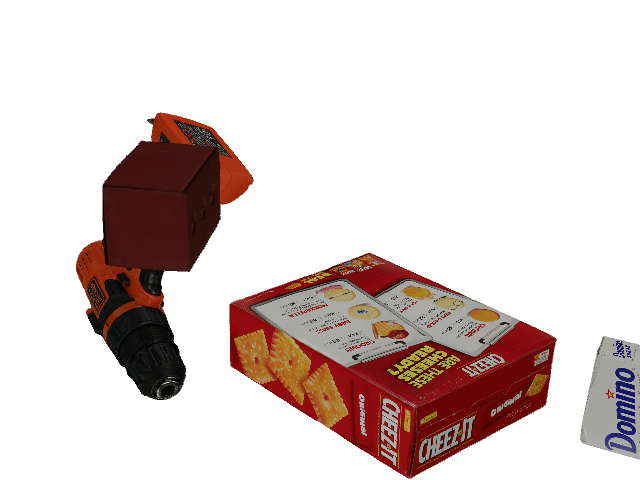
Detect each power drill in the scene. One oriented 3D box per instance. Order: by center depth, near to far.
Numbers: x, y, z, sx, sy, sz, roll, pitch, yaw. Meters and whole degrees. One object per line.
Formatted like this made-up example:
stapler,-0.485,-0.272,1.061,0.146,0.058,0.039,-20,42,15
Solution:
power drill,-0.125,0.008,0.846,0.057,0.188,0.185,13,25,-40

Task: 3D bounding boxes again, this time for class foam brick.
foam brick,-0.094,-0.022,0.643,0.051,0.053,0.078,6,27,7

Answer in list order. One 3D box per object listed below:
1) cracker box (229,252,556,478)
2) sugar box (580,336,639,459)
cracker box,0.053,0.092,0.865,0.163,0.072,0.214,-18,30,-38
sugar box,0.316,0.150,0.904,0.176,0.093,0.048,12,23,17
